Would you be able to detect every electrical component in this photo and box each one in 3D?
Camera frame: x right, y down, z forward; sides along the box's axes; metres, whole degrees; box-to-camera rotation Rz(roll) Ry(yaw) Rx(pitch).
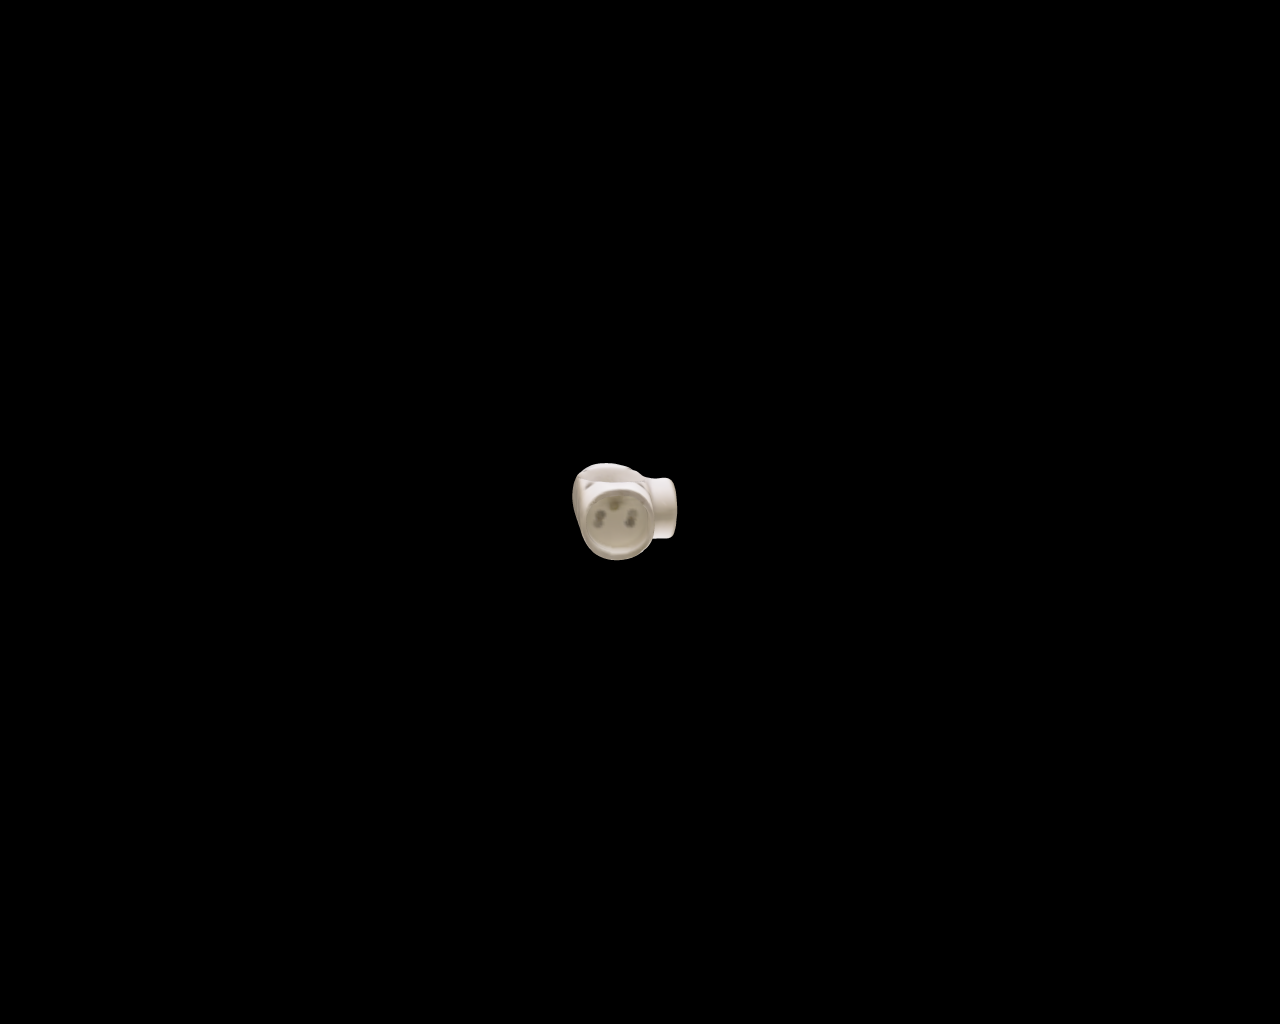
[{"bbox_3d":[0.001,-0.003,0.650,0.079,0.044,0.077,-2,14,-7],"label":"electrical component"}]
